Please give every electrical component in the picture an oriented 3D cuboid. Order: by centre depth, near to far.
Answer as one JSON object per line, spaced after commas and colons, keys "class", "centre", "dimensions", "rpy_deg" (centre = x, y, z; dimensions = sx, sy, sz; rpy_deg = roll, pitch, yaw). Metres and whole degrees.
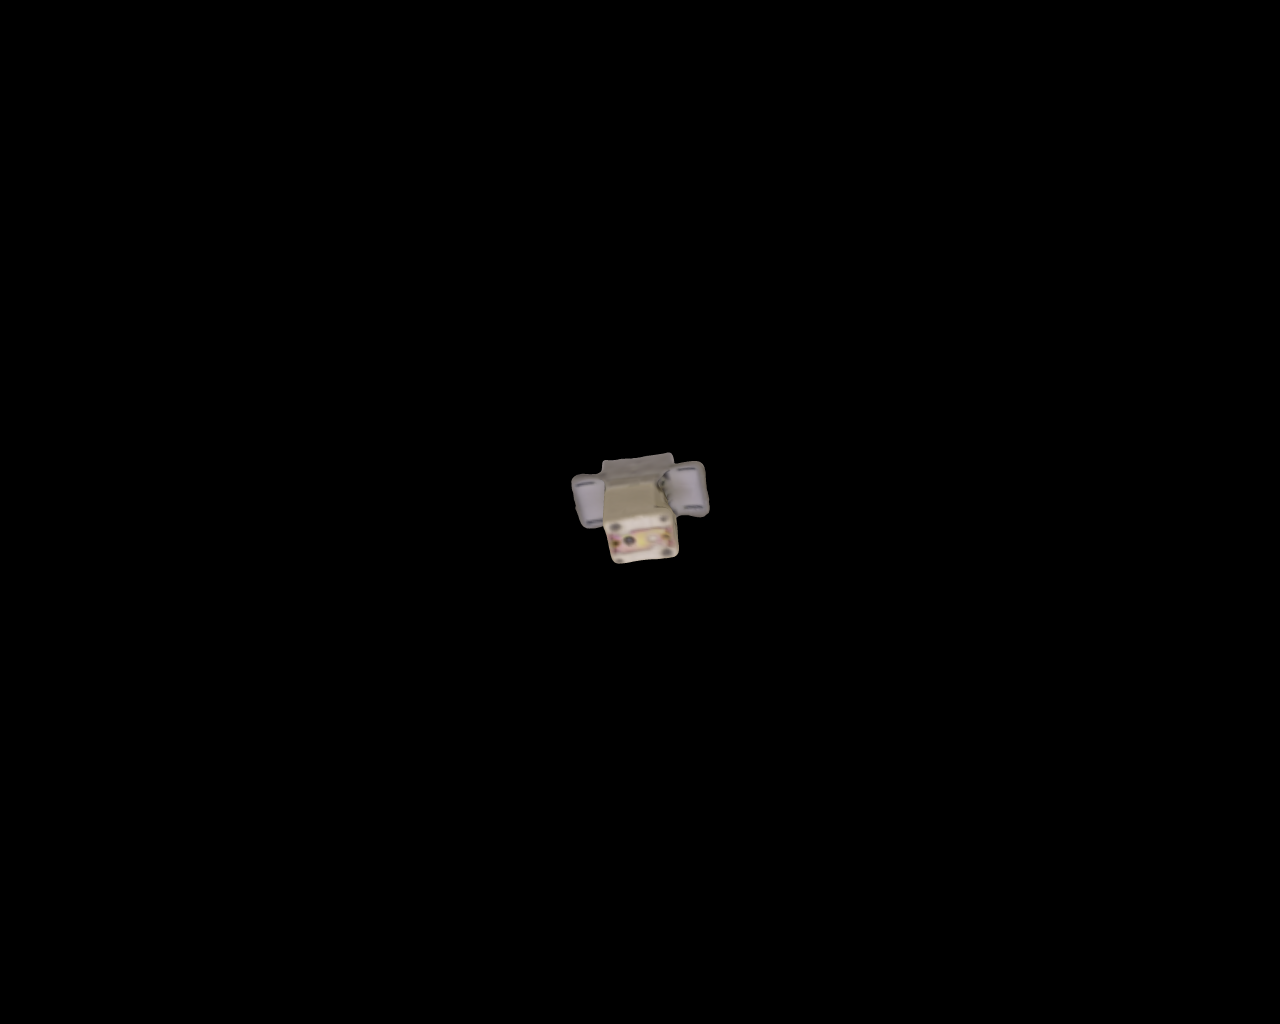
{"class": "electrical component", "centre": [0.001, -0.003, 0.650], "dimensions": [0.081, 0.042, 0.064], "rpy_deg": [-7, 40, 6]}
